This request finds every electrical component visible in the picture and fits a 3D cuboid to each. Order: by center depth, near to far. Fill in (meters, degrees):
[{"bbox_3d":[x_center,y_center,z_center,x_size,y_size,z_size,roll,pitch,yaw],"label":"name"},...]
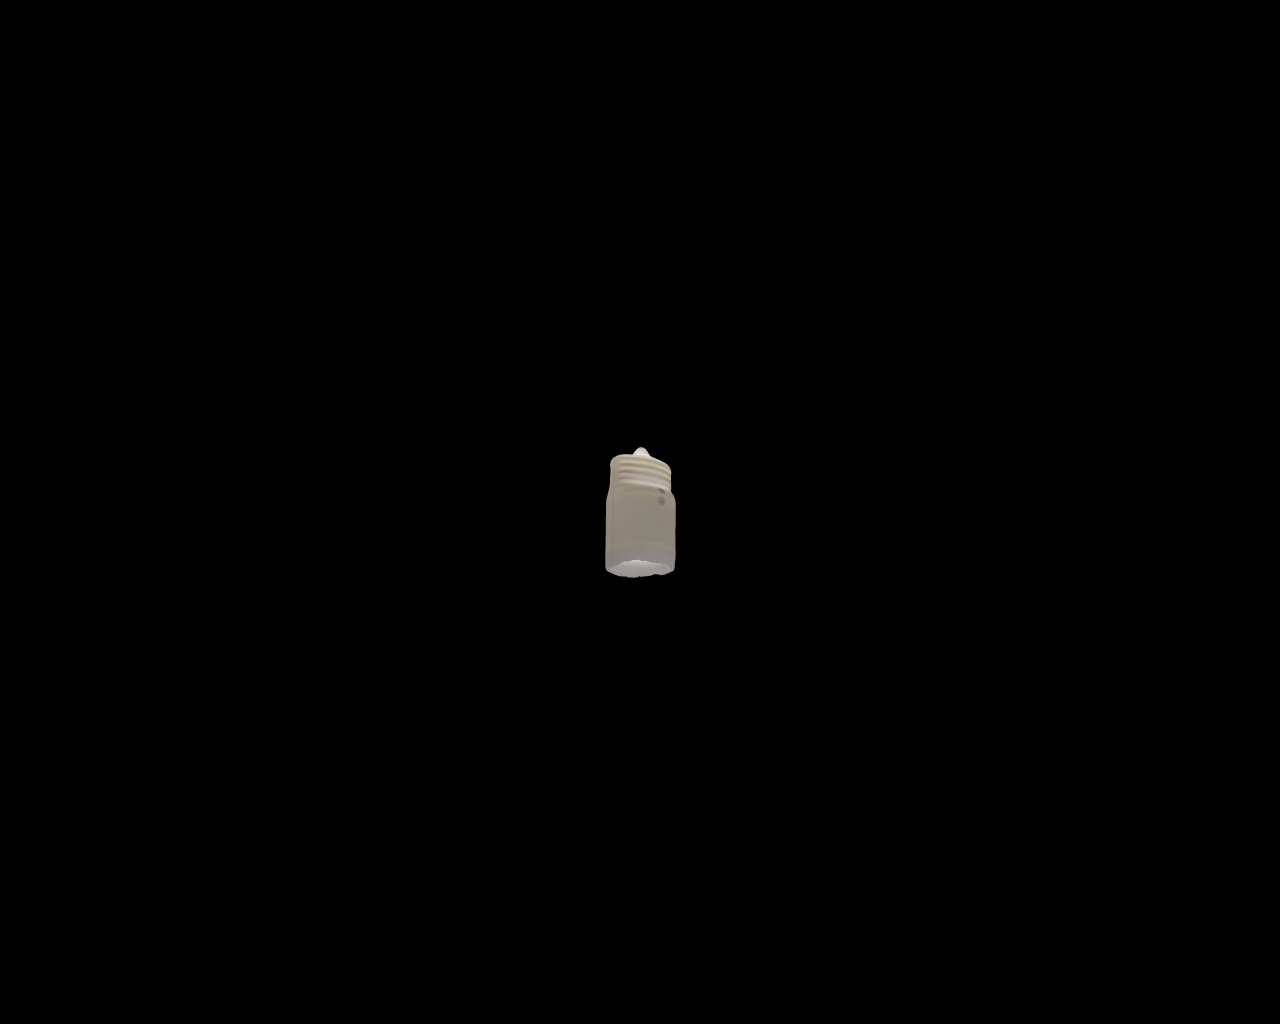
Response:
[{"bbox_3d":[0.001,-0.003,0.650,0.043,0.081,0.043,0,-17,0],"label":"electrical component"}]
